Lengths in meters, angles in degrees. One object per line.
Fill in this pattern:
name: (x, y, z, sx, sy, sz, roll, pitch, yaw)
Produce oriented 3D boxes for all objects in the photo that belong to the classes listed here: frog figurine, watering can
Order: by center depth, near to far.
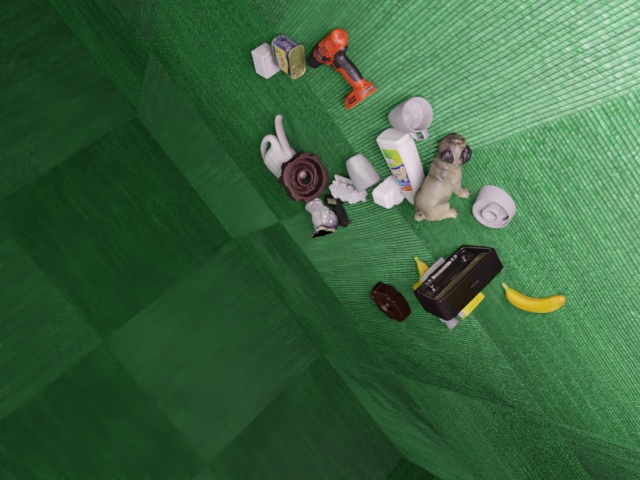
watering can: (-0.128, -0.303, 1.881, 0.225, 0.105, 0.343, 48, 158, 3)
frog figurine: (0.006, -0.101, 2.002, 0.135, 0.123, 0.162, 93, 170, -71)
